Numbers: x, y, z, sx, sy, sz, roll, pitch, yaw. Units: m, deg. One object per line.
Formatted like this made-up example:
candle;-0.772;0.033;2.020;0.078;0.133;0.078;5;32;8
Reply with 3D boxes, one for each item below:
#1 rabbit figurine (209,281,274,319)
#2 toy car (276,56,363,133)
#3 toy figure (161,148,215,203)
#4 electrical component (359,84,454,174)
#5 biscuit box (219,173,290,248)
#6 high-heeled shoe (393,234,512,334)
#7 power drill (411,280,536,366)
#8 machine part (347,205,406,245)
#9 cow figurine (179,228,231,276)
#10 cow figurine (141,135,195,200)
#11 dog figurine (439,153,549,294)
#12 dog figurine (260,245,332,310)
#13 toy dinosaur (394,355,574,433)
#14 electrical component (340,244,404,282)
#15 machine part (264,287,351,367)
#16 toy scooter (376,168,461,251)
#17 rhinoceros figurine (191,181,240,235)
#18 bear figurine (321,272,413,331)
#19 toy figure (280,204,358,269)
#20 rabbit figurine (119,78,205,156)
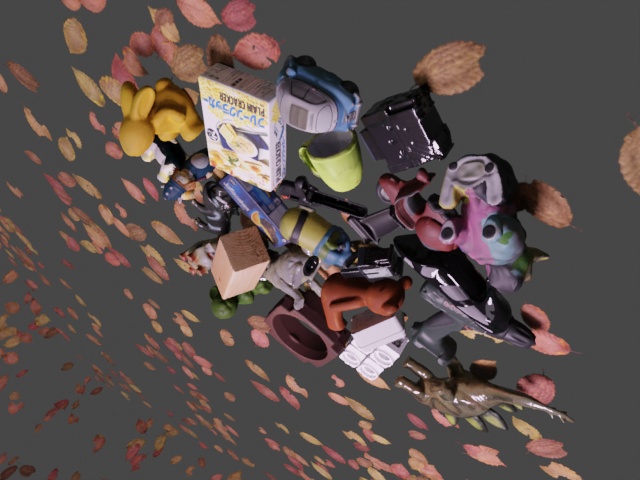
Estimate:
rabbit figurine;-0.233;0.135;1.413;0.121;0.170;0.159;51;142;-14
toy car;-0.016;-0.227;0.899;0.162;0.103;0.109;32;144;14
toy figure;-0.287;-0.145;1.179;0.064;0.154;0.057;21;143;25
electrical component;0.132;-0.172;0.865;0.134;0.058;0.114;-12;118;46
biscuit box;-0.130;-0.078;1.191;0.202;0.059;0.063;50;143;-14
high-heeled shoe;0.244;0.079;1.002;0.249;0.086;0.145;32;153;42
power drill;0.285;0.179;1.083;0.232;0.086;0.207;35;148;8
machine part;0.113;-0.034;1.044;0.139;0.039;0.084;-19;110;51
cow figurine;-0.285;0.032;1.410;0.085;0.127;0.195;55;157;-12
cow figurine;-0.334;-0.177;1.241;0.167;0.068;0.098;50;127;8
dog figurine;0.287;-0.020;0.861;0.109;0.191;0.219;-7;158;42
dog figurine;-0.082;0.048;1.257;0.191;0.121;0.172;31;121;35
toy dinosaur;0.323;0.342;1.198;0.198;0.105;0.471;39;157;-16
electrical component;0.104;0.050;1.091;0.119;0.048;0.074;-9;145;30
machine part;-0.033;0.227;1.408;0.201;0.087;0.201;42;144;0
toy scooter;0.182;-0.060;0.915;0.184;0.075;0.135;42;157;3
rhinoceros figurine;-0.243;-0.078;1.280;0.112;0.073;0.190;34;144;10
bear figurine;0.104;0.130;1.164;0.196;0.120;0.131;6;136;30
toy figure;-0.001;-0.005;1.131;0.180;0.089;0.082;39;137;4
rabbit figurine;-0.343;-0.247;1.107;0.122;0.173;0.162;21;144;30
